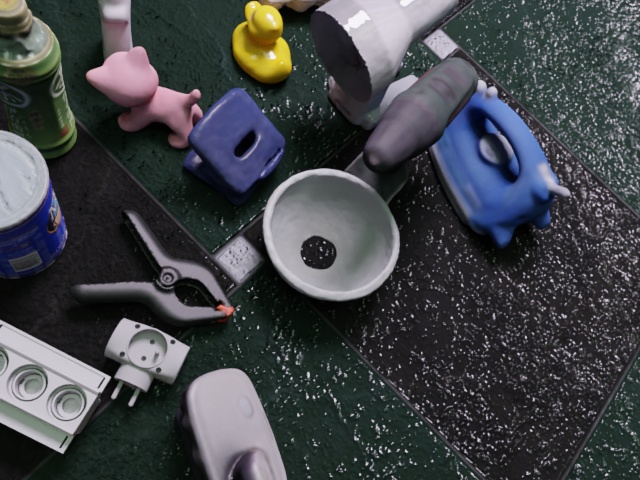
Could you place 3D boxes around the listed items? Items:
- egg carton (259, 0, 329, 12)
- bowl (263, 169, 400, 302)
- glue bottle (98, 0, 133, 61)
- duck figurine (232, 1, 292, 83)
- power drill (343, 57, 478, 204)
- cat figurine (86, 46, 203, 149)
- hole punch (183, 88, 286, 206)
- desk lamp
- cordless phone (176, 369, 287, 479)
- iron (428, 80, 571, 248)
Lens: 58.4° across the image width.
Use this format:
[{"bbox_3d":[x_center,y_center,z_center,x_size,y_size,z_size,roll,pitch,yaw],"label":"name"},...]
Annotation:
[{"bbox_3d":[-0.030,-0.391,0.845,0.150,0.069,0.107,-13,73,-21],"label":"egg carton"},{"bbox_3d":[0.006,0.002,0.696,0.168,0.074,0.167,6,67,-15],"label":"bowl"},{"bbox_3d":[-0.241,-0.267,0.673,0.037,0.173,0.078,-5,71,-18],"label":"glue bottle"},{"bbox_3d":[-0.073,-0.273,0.775,0.078,0.086,0.104,-28,79,-24],"label":"duck figurine"},{"bbox_3d":[0.098,-0.117,0.697,0.075,0.208,0.230,40,63,2],"label":"power drill"},{"bbox_3d":[-0.203,-0.177,0.680,0.128,0.117,0.067,15,66,-11],"label":"cat figurine"},{"bbox_3d":[-0.099,-0.115,0.702,0.101,0.091,0.109,36,63,-1],"label":"hole punch"},{"bbox_3d":[0.077,-0.242,0.738,0.204,0.213,0.118,-34,82,-25],"label":"desk lamp"},{"bbox_3d":[-0.075,0.189,0.536,0.094,0.185,0.147,-20,76,-23],"label":"cordless phone"},{"bbox_3d":[0.234,-0.128,0.780,0.119,0.141,0.258,-22,77,-23],"label":"iron"}]
